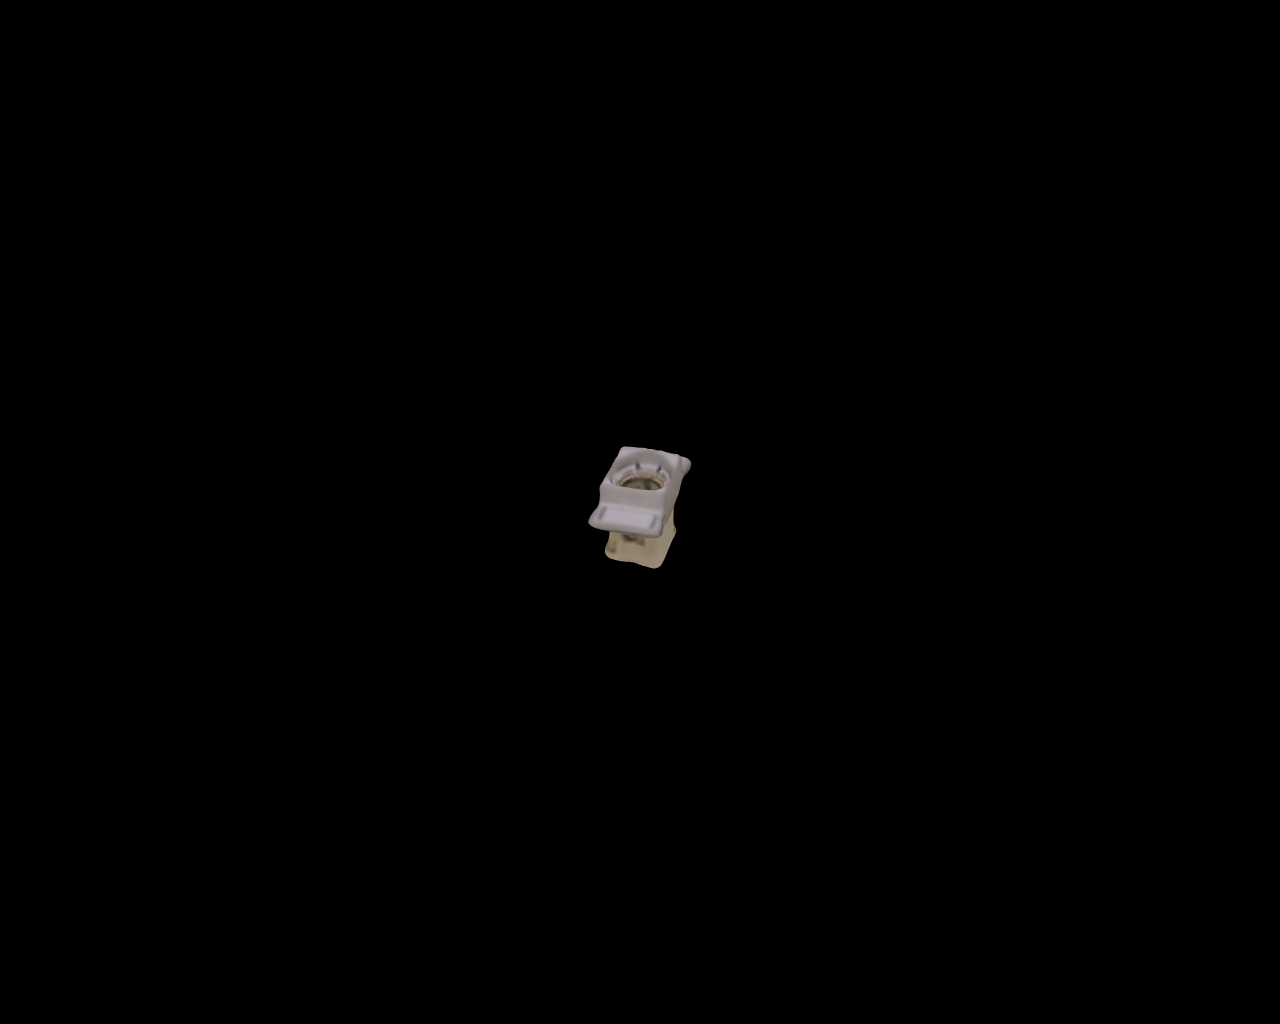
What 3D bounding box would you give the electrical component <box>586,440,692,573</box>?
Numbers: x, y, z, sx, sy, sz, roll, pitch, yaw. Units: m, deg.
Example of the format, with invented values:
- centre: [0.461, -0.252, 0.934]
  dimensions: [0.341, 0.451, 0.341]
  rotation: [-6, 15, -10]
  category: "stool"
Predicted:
- centre: [0.001, -0.003, 0.650]
  dimensions: [0.042, 0.063, 0.081]
  rotation: [11, 39, 14]
  category: "electrical component"
